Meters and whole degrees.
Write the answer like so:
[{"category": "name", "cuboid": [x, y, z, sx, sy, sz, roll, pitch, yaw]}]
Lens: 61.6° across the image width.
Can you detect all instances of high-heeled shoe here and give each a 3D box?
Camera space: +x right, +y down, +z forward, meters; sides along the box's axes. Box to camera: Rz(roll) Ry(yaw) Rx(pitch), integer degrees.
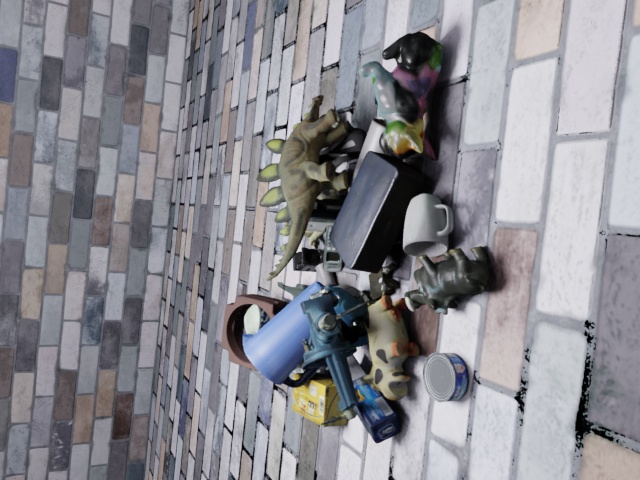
[{"category": "high-heeled shoe", "cuboid": [0.028, -0.185, 1.320, 0.248, 0.086, 0.145, -50, 36, 32]}]

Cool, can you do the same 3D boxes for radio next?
[{"category": "radio", "cuboid": [0.108, -0.059, 1.099, 0.229, 0.073, 0.131, -65, 33, 21]}]

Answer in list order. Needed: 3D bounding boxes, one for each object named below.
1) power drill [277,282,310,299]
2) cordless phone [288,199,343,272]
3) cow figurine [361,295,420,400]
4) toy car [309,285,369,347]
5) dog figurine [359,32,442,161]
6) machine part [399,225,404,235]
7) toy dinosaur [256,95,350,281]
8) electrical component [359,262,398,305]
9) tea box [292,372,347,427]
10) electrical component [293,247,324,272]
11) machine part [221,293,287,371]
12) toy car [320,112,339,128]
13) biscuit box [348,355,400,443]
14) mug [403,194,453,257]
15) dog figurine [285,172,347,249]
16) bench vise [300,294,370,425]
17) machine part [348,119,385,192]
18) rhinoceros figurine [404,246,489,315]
[{"category": "power drill", "cuboid": [-0.087, 0.215, 1.410, 0.232, 0.086, 0.207, -2, 68, 32]}, {"category": "cordless phone", "cuboid": [-0.003, -0.004, 1.288, 0.089, 0.147, 0.184, -90, 3, -56]}, {"category": "cow figurine", "cuboid": [0.132, 0.221, 1.075, 0.127, 0.085, 0.195, -36, 57, 47]}, {"category": "toy car", "cuboid": [0.058, 0.155, 1.193, 0.161, 0.103, 0.109, 45, 142, -3]}, {"category": "dog figurine", "cuboid": [0.182, -0.263, 1.039, 0.191, 0.108, 0.219, -31, 72, 24]}, {"category": "machine part", "cuboid": [0.163, -0.079, 1.118, 0.084, 0.039, 0.138, 1, 84, 53]}, {"category": "toy dinosaur", "cuboid": [-0.039, -0.137, 1.195, 0.199, 0.105, 0.471, -11, 58, 30]}, {"category": "electrical component", "cuboid": [0.126, 0.098, 1.145, 0.102, 0.045, 0.078, -34, 58, 55]}, {"category": "tea box", "cuboid": [-0.002, 0.384, 1.308, 0.170, 0.068, 0.098, -1, 85, 63]}, {"category": "electrical component", "cuboid": [-0.035, 0.057, 1.415, 0.119, 0.075, 0.048, 143, 128, -58]}, {"category": "machine part", "cuboid": [-0.179, 0.263, 1.551, 0.202, 0.087, 0.200, 9, 94, 27]}, {"category": "toy car", "cuboid": [0.005, -0.248, 1.419, 0.201, 0.056, 0.074, -60, 31, 36]}, {"category": "biscuit box", "cuboid": [0.092, 0.330, 1.134, 0.203, 0.059, 0.062, 49, 157, 54]}, {"category": "mug", "cuboid": [0.202, -0.035, 0.995, 0.109, 0.081, 0.107, 140, 138, -56]}, {"category": "dog figurine", "cuboid": [0.002, -0.090, 1.380, 0.190, 0.121, 0.172, -55, 21, 6]}, {"category": "bench vise", "cuboid": [0.029, 0.237, 1.079, 0.223, 0.129, 0.240, 123, 132, -59]}, {"category": "machine part", "cuboid": [0.121, -0.171, 1.166, 0.079, 0.079, 0.243, 53, 132, 51]}, {"category": "rhinoceros figurine", "cuboid": [0.223, 0.075, 0.954, 0.190, 0.073, 0.112, -30, 70, 54]}]
